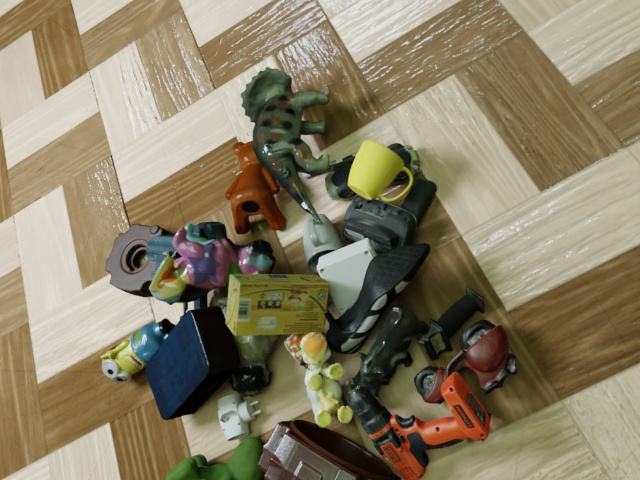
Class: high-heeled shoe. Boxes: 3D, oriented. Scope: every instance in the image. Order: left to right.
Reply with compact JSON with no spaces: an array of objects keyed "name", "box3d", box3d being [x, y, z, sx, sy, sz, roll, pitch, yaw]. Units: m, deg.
[{"name":"high-heeled shoe","box3d":[0.112,0.114,0.970,0.249,0.145,0.086,-33,43,2]}]

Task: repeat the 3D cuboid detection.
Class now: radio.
[{"name":"radio","box3d":[-0.249,0.240,1.033,0.229,0.073,0.131,-49,58,35]}]

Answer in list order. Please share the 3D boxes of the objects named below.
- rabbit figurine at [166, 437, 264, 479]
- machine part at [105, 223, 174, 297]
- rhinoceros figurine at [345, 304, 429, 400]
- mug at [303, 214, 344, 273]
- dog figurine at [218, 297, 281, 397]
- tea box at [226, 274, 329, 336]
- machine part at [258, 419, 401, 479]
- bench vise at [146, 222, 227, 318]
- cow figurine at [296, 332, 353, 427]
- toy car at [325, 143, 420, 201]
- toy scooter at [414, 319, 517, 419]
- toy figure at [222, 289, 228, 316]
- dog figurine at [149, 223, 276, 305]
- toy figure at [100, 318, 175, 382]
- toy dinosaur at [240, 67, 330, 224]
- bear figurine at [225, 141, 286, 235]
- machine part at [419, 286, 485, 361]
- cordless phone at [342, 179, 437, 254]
[{"name":"rabbit figurine","box3d":[-0.164,0.432,0.963,0.170,0.121,0.159,-31,65,-10]},{"name":"machine part","box3d":[-0.411,0.045,1.239,0.179,0.056,0.179,-8,68,20]},{"name":"rhinoceros figurine","box3d":[0.117,0.203,0.940,0.073,0.112,0.190,33,104,23]},{"name":"mug","box3d":[-0.002,-0.003,1.077,0.081,0.109,0.107,-26,50,14]},{"name":"dog figurine","box3d":[-0.106,0.195,1.058,0.172,0.121,0.190,-13,101,-21]},{"name":"tea box","box3d":[-0.075,0.113,0.956,0.068,0.169,0.098,-156,72,-63]},{"name":"machine part","box3d":[0.019,0.370,0.863,0.201,0.201,0.087,22,80,27]},{"name":"bench vise","box3d":[-0.261,0.080,1.135,0.224,0.129,0.240,2,95,6]},{"name":"cow figurine","box3d":[0.002,0.239,0.957,0.068,0.098,0.167,-14,93,-11]},{"name":"toy car","box3d":[0.107,-0.139,1.113,0.202,0.056,0.073,-17,59,13]},{"name":"toy scooter","box3d":[0.261,0.231,0.898,0.184,0.075,0.135,-43,62,4]},{"name":"toy figure","box3d":[-0.173,0.135,1.113,0.064,0.058,0.154,18,73,-7]},{"name":"dog figurine","box3d":[-0.189,0.067,1.026,0.219,0.108,0.191,26,91,-3]},{"name":"toy figure","box3d":[-0.378,0.232,1.136,0.180,0.089,0.082,-37,92,7]},{"name":"toy dinosaur","box3d":[-0.077,-0.215,1.122,0.192,0.131,0.405,2,54,-2]},{"name":"bear figurine","box3d":[-0.141,-0.126,1.183,0.120,0.131,0.196,-8,47,7]},{"name":"machine part","box3d":[0.233,0.147,0.947,0.139,0.084,0.039,-44,38,-9]},{"name":"cordless phone","box3d":[0.139,-0.063,1.068,0.147,0.088,0.184,22,68,28]}]
